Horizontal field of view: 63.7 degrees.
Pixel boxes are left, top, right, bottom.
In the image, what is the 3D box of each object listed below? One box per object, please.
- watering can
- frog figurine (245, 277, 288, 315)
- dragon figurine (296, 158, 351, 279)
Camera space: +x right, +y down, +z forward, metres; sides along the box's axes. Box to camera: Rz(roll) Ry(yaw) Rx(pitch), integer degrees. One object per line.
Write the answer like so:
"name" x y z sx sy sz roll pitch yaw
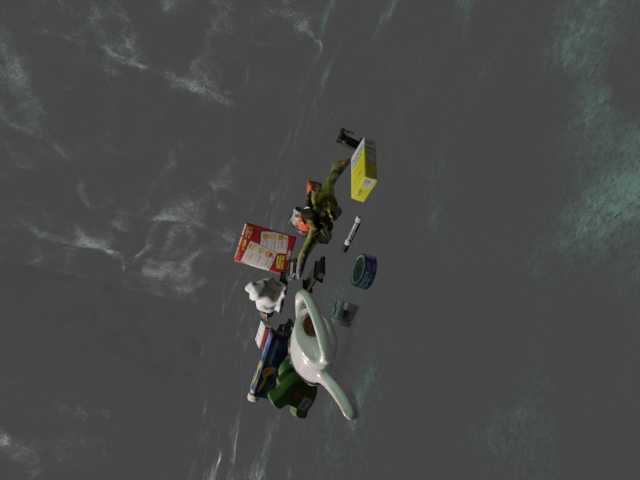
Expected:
"watering can" -0.003 0.293 1.257 0.219 0.104 0.355 103 151 -53
"frog figurine" -0.217 0.209 1.997 0.124 0.159 0.136 -111 40 -68
"dragon figurine" 0.005 -0.087 1.725 0.246 0.122 0.405 -66 0 -73
